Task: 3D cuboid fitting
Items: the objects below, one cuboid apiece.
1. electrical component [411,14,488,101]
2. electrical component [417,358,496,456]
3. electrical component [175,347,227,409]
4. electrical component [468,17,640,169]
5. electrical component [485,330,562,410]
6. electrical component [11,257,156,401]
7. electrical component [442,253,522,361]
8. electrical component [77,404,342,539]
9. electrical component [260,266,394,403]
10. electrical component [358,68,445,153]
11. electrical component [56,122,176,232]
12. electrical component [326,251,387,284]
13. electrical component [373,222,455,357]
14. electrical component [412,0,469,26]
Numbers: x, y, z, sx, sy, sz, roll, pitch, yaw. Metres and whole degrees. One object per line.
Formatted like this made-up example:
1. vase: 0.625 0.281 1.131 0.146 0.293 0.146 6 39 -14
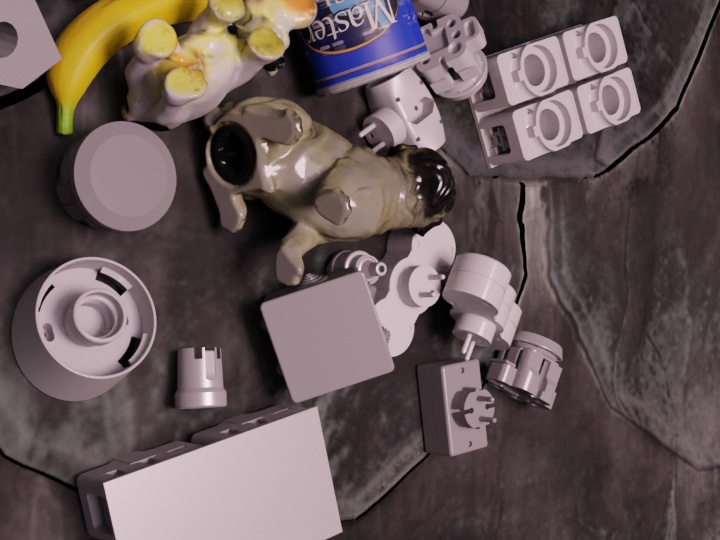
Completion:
1. electrical component: 0.083 -0.193 0.992 0.057 0.078 0.058 43 32 -51
2. electrical component: 0.097 0.126 0.984 0.047 0.076 0.083 -8 92 -37
3. electrical component: -0.125 0.085 0.843 0.040 0.040 0.046 3 80 -37
4. electrical component: 0.199 -0.182 1.084 0.186 0.060 0.105 -25 103 -35
5. electrical component: 0.163 0.095 1.048 0.078 0.058 0.057 31 73 -32
6. electrical component: -0.201 0.042 0.787 0.099 0.064 0.099 12 68 -31
7. electrical component: 0.107 0.046 0.979 0.138 0.052 0.073 60 49 -62
8. electrical component: -0.114 0.181 0.833 0.186 0.060 0.105 -15 97 -36
9. electrical component: -0.028 0.051 0.889 0.100 0.048 0.099 -18 101 -1
10. electrical component: 0.029 -0.131 0.965 0.079 0.043 0.077 -40 111 -31
11. electrical component: -0.182 -0.067 0.799 0.080 0.051 0.080 2 87 -37
12. electrical component: 0.000 0.000 0.926 0.035 0.061 0.035 1 88 -37
13. electrical component: 0.046 0.015 0.952 0.052 0.074 0.138 42 65 -28
14. electrical component: 0.073 -0.280 0.998 0.059 0.054 0.095 16 79 -35
